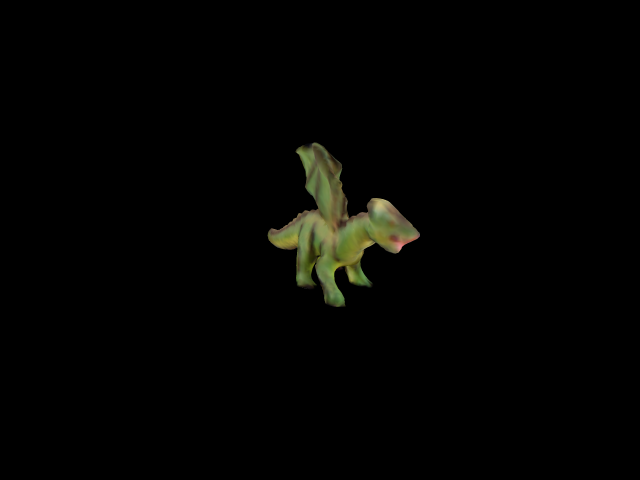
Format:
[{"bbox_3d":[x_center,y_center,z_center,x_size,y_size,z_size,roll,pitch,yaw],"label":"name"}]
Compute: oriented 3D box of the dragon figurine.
[{"bbox_3d":[0.003,-0.043,0.850,0.123,0.239,0.414,-14,26,-33],"label":"dragon figurine"}]
